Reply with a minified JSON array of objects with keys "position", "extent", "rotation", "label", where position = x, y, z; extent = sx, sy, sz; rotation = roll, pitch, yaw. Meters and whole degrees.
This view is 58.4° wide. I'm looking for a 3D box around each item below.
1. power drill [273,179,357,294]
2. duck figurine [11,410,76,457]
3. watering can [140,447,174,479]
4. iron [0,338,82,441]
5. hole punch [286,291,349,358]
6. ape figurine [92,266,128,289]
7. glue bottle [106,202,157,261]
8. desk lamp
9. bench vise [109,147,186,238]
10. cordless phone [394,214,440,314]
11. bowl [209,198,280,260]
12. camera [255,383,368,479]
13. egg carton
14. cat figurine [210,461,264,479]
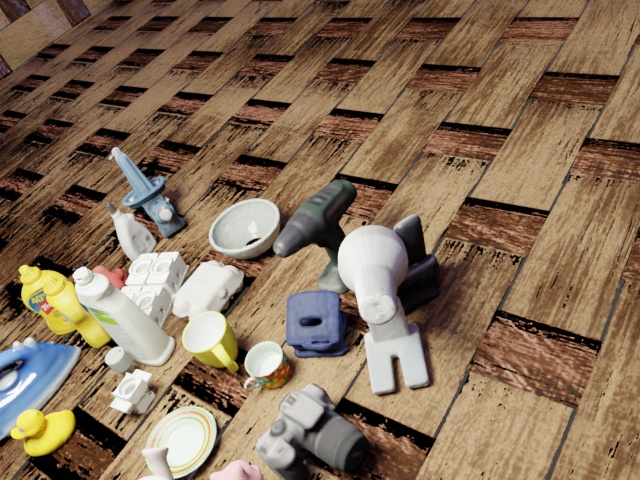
[{"position":[0.010,0.004,1.099],"extent":[0.075,0.209,0.230],"rotation":[12,52,32],"label":"power drill"},{"position":[-0.519,0.347,1.067],"extent":[0.104,0.086,0.077],"rotation":[-30,43,-8],"label":"duck figurine"},{"position":[-0.248,0.390,0.829],"extent":[0.101,0.194,0.172],"rotation":[-28,43,-5],"label":"watering can"},{"position":[-0.616,0.275,1.139],"extent":[0.118,0.142,0.259],"rotation":[23,59,38],"label":"iron"},{"position":[-0.007,0.153,1.042],"extent":[0.108,0.091,0.101],"rotation":[-6,45,17],"label":"hole punch"},{"position":[-0.482,0.092,1.303],"extent":[0.078,0.092,0.076],"rotation":[-33,43,-11],"label":"ape figurine"},{"position":[-0.452,-0.025,1.349],"extent":[0.037,0.173,0.078],"rotation":[5,50,27],"label":"glue bottle"},{"position":[0.105,0.110,0.948],"extent":[0.118,0.214,0.203],"rotation":[-15,43,9],"label":"desk lamp"},{"position":[-0.416,-0.125,1.400],"extent":[0.206,0.220,0.122],"rotation":[17,55,35],"label":"bench vise"},{"position":[0.136,0.041,1.026],"extent":[0.148,0.185,0.094],"rotation":[-32,43,-10],"label":"cordless phone"},{"position":[-0.158,-0.012,1.285],"extent":[0.167,0.075,0.167],"rotation":[-12,44,12],"label":"bowl"},{"position":[-0.008,0.306,0.882],"extent":[0.136,0.101,0.143],"rotation":[21,58,37],"label":"camera"},{"position":[-0.231,0.112,1.195],"extent":[0.107,0.070,0.150],"rotation":[14,53,33],"label":"egg carton"},{"position":[-0.096,0.373,0.839],"extent":[0.127,0.118,0.067],"rotation":[21,58,37],"label":"cat figurine"}]
